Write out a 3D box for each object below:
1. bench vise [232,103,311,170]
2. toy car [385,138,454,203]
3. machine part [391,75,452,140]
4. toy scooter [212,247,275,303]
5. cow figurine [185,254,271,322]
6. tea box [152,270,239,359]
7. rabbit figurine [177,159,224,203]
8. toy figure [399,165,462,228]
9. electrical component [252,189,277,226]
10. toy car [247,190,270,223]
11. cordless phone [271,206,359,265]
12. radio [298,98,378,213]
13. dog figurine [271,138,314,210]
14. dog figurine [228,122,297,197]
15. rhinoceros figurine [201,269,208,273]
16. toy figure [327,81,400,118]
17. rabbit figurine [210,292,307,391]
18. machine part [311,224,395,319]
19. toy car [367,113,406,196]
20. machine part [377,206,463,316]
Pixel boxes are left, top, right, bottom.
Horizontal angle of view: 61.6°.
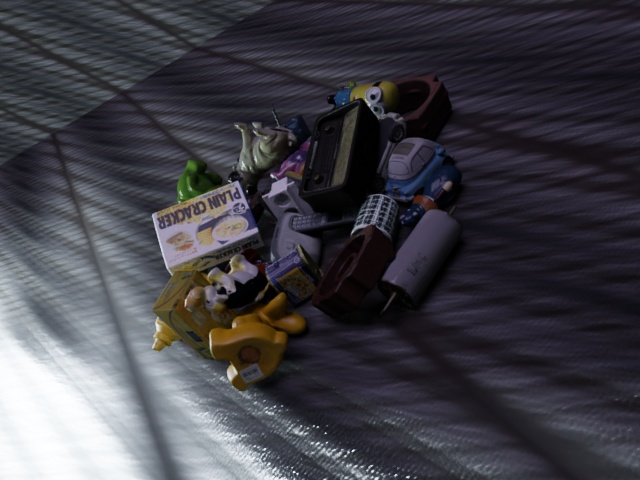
[{"bbox_3d":[-0.136,-0.258,1.474,0.241,0.128,0.224,-32,33,-3],"label":"bench vise"},{"bbox_3d":[0.191,-0.156,1.105,0.161,0.102,0.109,-47,36,-19],"label":"toy car"},{"bbox_3d":[0.194,-0.293,1.275,0.201,0.087,0.201,7,51,42],"label":"machine part"},{"bbox_3d":[-0.148,0.073,1.140,0.184,0.075,0.135,2,48,46],"label":"toy scooter"},{"bbox_3d":[-0.165,0.098,0.980,0.098,0.068,0.167,33,35,14],"label":"cow figurine"},{"bbox_3d":[-0.230,0.146,1.036,0.068,0.169,0.098,-5,44,33],"label":"tea box"},{"bbox_3d":[-0.313,-0.128,1.472,0.170,0.121,0.159,23,67,34],"label":"rabbit figurine"},{"bbox_3d":[0.215,-0.078,1.034,0.058,0.064,0.154,37,77,14],"label":"toy figure"},{"bbox_3d":[-0.112,-0.073,1.268,0.045,0.102,0.078,-52,-4,18],"label":"electrical component"},{"bbox_3d":[-0.184,-0.043,1.318,0.202,0.053,0.089,-53,19,-26],"label":"toy car"},{"bbox_3d":[-0.003,-0.003,1.105,0.184,0.088,0.147,-13,40,21],"label":"cordless phone"},{"bbox_3d":[0.039,-0.172,1.113,0.131,0.073,0.229,-12,53,37],"label":"radio"},{"bbox_3d":[-0.005,-0.184,1.293,0.192,0.108,0.219,12,54,47],"label":"dog figurine"},{"bbox_3d":[-0.141,-0.189,1.345,0.173,0.190,0.121,22,23,38],"label":"dog figurine"},{"bbox_3d":[-0.295,0.006,1.311,0.073,0.112,0.190,-8,53,4],"label":"rhinoceros figurine"},{"bbox_3d":[0.101,-0.326,1.246,0.180,0.082,0.089,9,56,47],"label":"toy figure"},{"bbox_3d":[-0.115,0.161,0.982,0.162,0.121,0.173,-35,16,5],"label":"rabbit figurine"},{"bbox_3d":[0.057,0.058,0.948,0.179,0.056,0.179,-51,10,12],"label":"machine part"},{"bbox_3d":[0.127,-0.177,1.157,0.074,0.056,0.201,28,98,50],"label":"toy car"},{"bbox_3d":[0.173,0.031,0.925,0.079,0.079,0.243,14,57,47],"label":"machine part"}]
